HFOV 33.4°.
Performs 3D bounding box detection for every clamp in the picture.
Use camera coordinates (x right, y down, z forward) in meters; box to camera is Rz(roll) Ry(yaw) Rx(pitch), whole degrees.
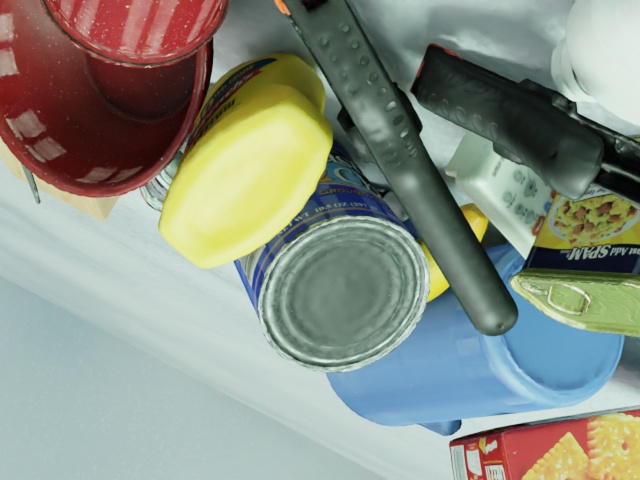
[{"bbox_3d":[0.030,-0.062,0.555,0.210,0.036,0.165,56,-175,-35],"label":"clamp"},{"bbox_3d":[0.105,-0.046,0.474,0.120,0.039,0.172,21,-164,-32],"label":"clamp"}]

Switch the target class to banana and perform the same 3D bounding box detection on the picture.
[{"bbox_3d":[0.048,0.017,0.707,0.037,0.069,0.198,3,176,-25],"label":"banana"}]

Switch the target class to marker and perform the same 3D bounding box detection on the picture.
[{"bbox_3d":[0.012,-0.036,0.773,0.121,0.020,0.020,17,162,34],"label":"marker"}]

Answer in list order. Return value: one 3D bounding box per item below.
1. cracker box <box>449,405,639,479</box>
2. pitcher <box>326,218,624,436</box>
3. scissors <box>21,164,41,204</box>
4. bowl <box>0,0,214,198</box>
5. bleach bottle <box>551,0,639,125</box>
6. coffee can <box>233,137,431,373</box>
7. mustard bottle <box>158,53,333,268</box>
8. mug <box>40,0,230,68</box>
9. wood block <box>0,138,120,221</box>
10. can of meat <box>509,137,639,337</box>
[{"bbox_3d":[0.217,0.159,0.773,0.213,0.072,0.164,-7,168,-8],"label":"cracker box"},{"bbox_3d":[0.098,0.059,0.769,0.149,0.145,0.243,19,164,-18],"label":"pitcher"},{"bbox_3d":[-0.193,-0.127,0.617,0.096,0.016,0.202,-38,77,55],"label":"scissors"},{"bbox_3d":[-0.114,-0.106,0.579,0.162,0.162,0.055,20,-160,25],"label":"bowl"},{"bbox_3d":[0.166,-0.068,0.329,0.102,0.068,0.251,33,166,-21],"label":"bleach bottle"},{"bbox_3d":[-0.004,0.001,0.658,0.102,0.103,0.140,36,-168,-30],"label":"coffee can"},{"bbox_3d":[-0.038,-0.058,0.593,0.058,0.096,0.191,41,-165,-15],"label":"mustard bottle"},{"bbox_3d":[-0.081,-0.144,0.467,0.117,0.093,0.082,64,158,5],"label":"mug"},{"bbox_3d":[-0.186,-0.099,0.763,0.090,0.090,0.206,27,165,5],"label":"wood block"},{"bbox_3d":[0.154,-0.002,0.521,0.057,0.084,0.102,34,163,-28],"label":"can of meat"}]
